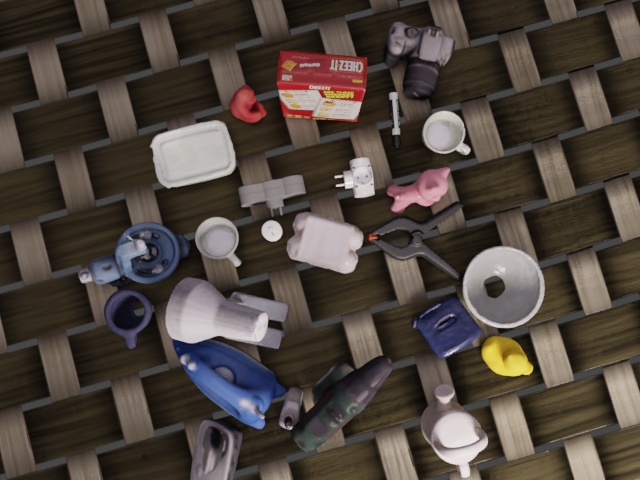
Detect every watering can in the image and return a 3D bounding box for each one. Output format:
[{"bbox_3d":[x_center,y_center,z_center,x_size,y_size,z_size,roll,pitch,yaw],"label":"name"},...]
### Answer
[{"bbox_3d":[0.255,0.369,1.099,0.101,0.194,0.173,-37,87,-3],"label":"watering can"}]

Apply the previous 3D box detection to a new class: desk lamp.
[{"bbox_3d":[-0.172,0.147,1.100,0.203,0.213,0.118,11,85,0],"label":"desk lamp"}]

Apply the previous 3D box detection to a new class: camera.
[{"bbox_3d":[0.202,-0.376,1.204,0.143,0.101,0.137,12,85,0],"label":"camera"}]

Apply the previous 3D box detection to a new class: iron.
[{"bbox_3d":[-0.199,0.271,1.126,0.258,0.141,0.119,33,86,2],"label":"iron"}]

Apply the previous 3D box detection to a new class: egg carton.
[{"bbox_3d":[0.011,0.004,1.187,0.150,0.069,0.107,15,85,0],"label":"egg carton"}]

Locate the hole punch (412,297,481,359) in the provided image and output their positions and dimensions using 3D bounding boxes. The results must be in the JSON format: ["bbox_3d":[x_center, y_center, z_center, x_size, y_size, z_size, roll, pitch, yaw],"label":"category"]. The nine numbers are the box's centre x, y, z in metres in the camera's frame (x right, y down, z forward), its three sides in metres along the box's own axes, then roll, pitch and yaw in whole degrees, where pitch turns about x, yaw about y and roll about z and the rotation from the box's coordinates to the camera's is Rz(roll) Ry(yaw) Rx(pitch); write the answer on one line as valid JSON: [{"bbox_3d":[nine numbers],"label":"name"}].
[{"bbox_3d":[0.255,0.177,1.166,0.108,0.091,0.101,-33,87,-3],"label":"hole punch"}]

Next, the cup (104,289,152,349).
[{"bbox_3d":[-0.374,0.157,1.156,0.091,0.095,0.118,-8,86,-1],"label":"cup"}]

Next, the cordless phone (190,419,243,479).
[{"bbox_3d":[-0.210,0.432,1.092,0.094,0.185,0.148,7,85,0],"label":"cordless phone"}]

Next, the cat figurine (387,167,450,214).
[{"bbox_3d":[0.207,-0.104,1.174,0.128,0.117,0.067,-18,86,-2],"label":"cat figurine"}]

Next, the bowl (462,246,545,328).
[{"bbox_3d":[0.368,0.097,1.182,0.167,0.074,0.167,0,85,-1],"label":"bowl"}]

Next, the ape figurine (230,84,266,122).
[{"bbox_3d":[-0.154,-0.290,1.196,0.076,0.092,0.078,-2,85,-1],"label":"ape figurine"}]

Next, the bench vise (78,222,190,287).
[{"bbox_3d":[-0.364,0.046,1.102,0.207,0.219,0.121,-38,87,-3],"label":"bench vise"}]

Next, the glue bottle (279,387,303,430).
[{"bbox_3d":[-0.058,0.336,1.108,0.037,0.173,0.078,14,85,1],"label":"glue bottle"}]

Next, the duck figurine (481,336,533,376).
[{"bbox_3d":[0.384,0.240,1.166,0.104,0.086,0.077,33,86,2],"label":"duck figurine"}]

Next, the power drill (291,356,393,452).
[{"bbox_3d":[0.041,0.296,1.095,0.075,0.208,0.230,44,86,3],"label":"power drill"}]
